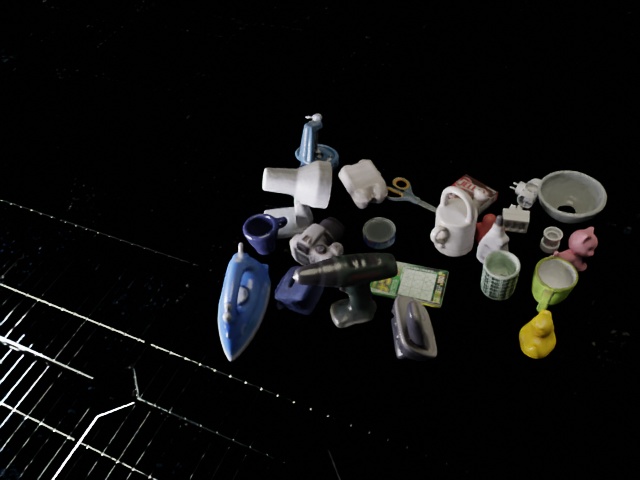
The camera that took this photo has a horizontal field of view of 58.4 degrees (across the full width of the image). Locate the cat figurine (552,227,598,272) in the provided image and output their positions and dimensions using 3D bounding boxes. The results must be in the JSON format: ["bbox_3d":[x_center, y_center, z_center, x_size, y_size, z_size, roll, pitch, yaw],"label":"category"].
[{"bbox_3d":[0.601,0.023,1.356,0.128,0.118,0.067,-21,51,-10],"label":"cat figurine"}]

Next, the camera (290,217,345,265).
[{"bbox_3d":[0.013,0.005,1.452,0.142,0.101,0.137,29,59,27],"label":"camera"}]

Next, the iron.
[{"bbox_3d":[-0.193,0.137,1.340,0.118,0.142,0.258,1,50,8],"label":"iron"}]

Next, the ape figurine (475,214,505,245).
[{"bbox_3d":[0.424,-0.029,1.437,0.077,0.092,0.076,26,58,26],"label":"ape figurine"}]

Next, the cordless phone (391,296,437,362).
[{"bbox_3d":[0.204,0.166,1.240,0.094,0.185,0.147,-9,50,0],"label":"cordless phone"}]

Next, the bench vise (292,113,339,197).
[{"bbox_3d":[-0.024,-0.222,1.569,0.121,0.220,0.207,14,54,18],"label":"bench vise"}]

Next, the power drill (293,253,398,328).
[{"bbox_3d":[0.062,0.109,1.290,0.229,0.209,0.075,-16,50,-6],"label":"power drill"}]

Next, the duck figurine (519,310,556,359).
[{"bbox_3d":[0.478,0.200,1.244,0.077,0.086,0.105,19,55,21],"label":"duck figurine"}]

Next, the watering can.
[{"bbox_3d":[0.339,-0.061,1.408,0.100,0.194,0.173,20,55,22],"label":"watering can"}]

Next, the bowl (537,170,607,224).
[{"bbox_3d":[0.643,-0.098,1.480,0.167,0.075,0.167,-3,50,4],"label":"bowl"}]

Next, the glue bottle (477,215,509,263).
[{"bbox_3d":[0.417,0.002,1.359,0.037,0.173,0.078,-34,54,-20],"label":"glue bottle"}]

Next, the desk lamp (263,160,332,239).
[{"bbox_3d":[-0.061,-0.107,1.481,0.203,0.214,0.118,-6,50,2],"label":"desk lamp"}]

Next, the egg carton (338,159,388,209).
[{"bbox_3d":[0.122,-0.158,1.596,0.107,0.069,0.150,-20,51,-10],"label":"egg carton"}]

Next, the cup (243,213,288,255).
[{"bbox_3d":[-0.135,-0.013,1.489,0.118,0.095,0.091,-22,51,-11],"label":"cup"}]

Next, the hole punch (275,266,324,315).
[{"bbox_3d":[-0.053,0.113,1.377,0.101,0.091,0.109,15,54,19],"label":"hole punch"}]
